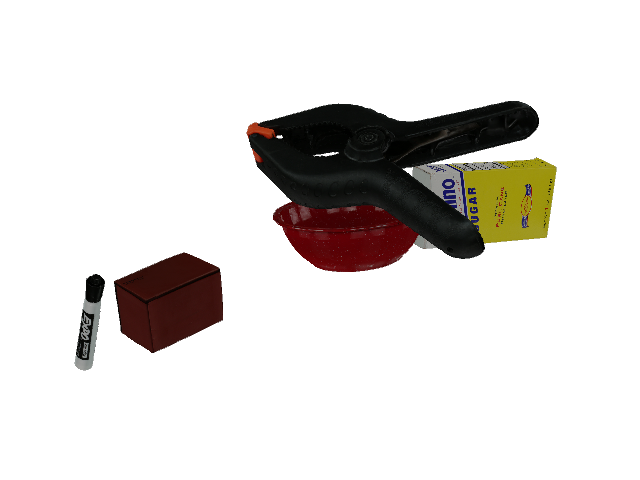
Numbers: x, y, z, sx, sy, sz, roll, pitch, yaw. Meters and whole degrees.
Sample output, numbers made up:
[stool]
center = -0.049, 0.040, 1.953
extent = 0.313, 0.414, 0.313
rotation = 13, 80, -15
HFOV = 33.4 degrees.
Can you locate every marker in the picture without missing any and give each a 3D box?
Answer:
[marker]
center = -0.235, 0.083, 1.090
extent = 0.020, 0.121, 0.020
rotation = 11, 35, -8

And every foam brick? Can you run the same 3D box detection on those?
[foam brick]
center = -0.130, 0.052, 0.920
extent = 0.078, 0.051, 0.053
rotation = -24, 32, -35

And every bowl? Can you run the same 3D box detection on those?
[bowl]
center = 0.035, -0.008, 1.075
extent = 0.162, 0.055, 0.162
rotation = -5, 15, 1

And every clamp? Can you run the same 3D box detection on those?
[clamp]
center = 0.033, -0.039, 0.615
extent = 0.172, 0.039, 0.120
rotation = 1, 39, 20

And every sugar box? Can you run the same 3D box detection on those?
[sugar box]
center = 0.190, -0.044, 1.254
extent = 0.176, 0.093, 0.048
rotation = -7, 21, -26
